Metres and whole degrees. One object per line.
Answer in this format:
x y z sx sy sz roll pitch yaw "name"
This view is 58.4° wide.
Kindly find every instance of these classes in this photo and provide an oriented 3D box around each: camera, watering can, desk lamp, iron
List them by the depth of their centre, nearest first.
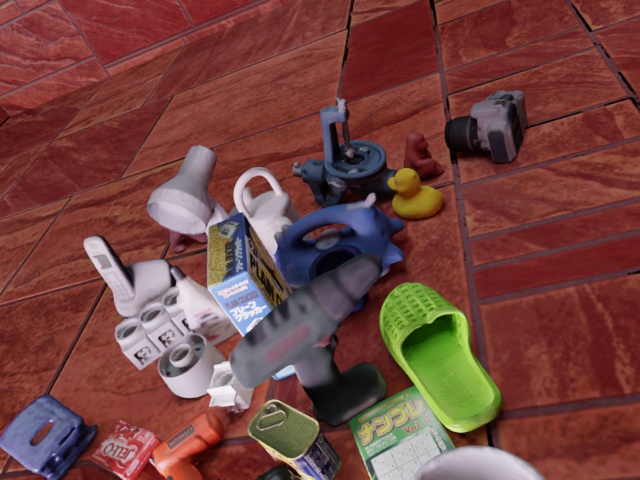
0.009 0.004 0.982 0.257 0.142 0.118 -15 37 18 "iron"
-0.102 -0.050 1.079 0.172 0.194 0.101 4 46 38 "watering can"
0.315 -0.226 1.101 0.136 0.101 0.143 0 44 34 "camera"
-0.232 -0.073 1.179 0.117 0.214 0.203 -2 42 32 "desk lamp"

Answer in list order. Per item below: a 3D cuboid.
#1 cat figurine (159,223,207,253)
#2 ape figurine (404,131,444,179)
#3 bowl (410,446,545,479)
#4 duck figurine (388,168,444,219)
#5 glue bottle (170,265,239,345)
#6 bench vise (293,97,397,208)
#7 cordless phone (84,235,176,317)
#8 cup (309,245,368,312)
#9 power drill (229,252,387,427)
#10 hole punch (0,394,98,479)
-0.296 -0.048 1.274 0.127 0.118 0.067 -21 35 10 "cat figurine"
0.195 -0.170 1.120 0.076 0.092 0.078 -9 39 25 "ape figurine"
0.159 0.297 0.566 0.167 0.075 0.167 -18 36 14 "bowl"
0.170 -0.091 1.042 0.104 0.086 0.078 10 49 41 "duck figurine"
-0.204 0.106 0.968 0.078 0.173 0.037 -30 35 -2 "glue bottle"
0.027 -0.159 1.107 0.207 0.220 0.121 -16 37 16 "bench vise"
-0.371 0.061 1.128 0.147 0.185 0.094 -13 38 20 "cordless phone"
0.053 0.067 0.912 0.117 0.095 0.092 -8 39 26 "cup"
0.009 0.141 0.748 0.229 0.209 0.075 -30 35 -3 "power drill"
-0.440 0.318 0.930 0.100 0.091 0.109 7 48 39 "hole punch"
